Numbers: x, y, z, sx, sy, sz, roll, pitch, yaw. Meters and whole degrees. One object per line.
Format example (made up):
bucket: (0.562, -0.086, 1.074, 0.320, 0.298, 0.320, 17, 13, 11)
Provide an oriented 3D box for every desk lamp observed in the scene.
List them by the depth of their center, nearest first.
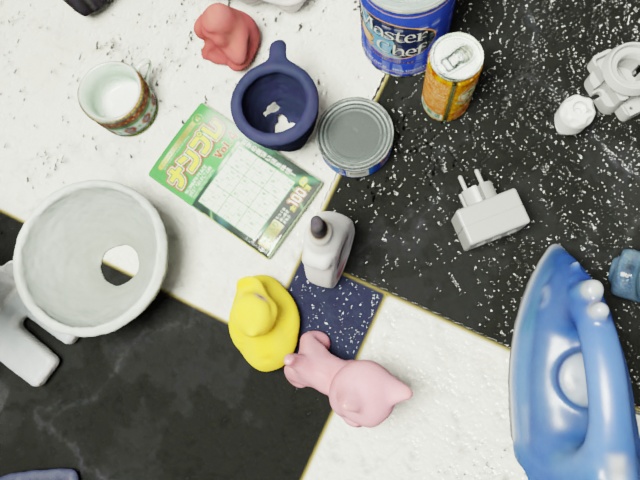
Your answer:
desk lamp: (-0.373, 0.051, 0.564, 0.203, 0.213, 0.118, 33, 85, 10)

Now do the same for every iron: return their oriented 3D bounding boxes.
iron: (0.244, 0.121, 0.527, 0.118, 0.141, 0.258, -3, 80, 6)

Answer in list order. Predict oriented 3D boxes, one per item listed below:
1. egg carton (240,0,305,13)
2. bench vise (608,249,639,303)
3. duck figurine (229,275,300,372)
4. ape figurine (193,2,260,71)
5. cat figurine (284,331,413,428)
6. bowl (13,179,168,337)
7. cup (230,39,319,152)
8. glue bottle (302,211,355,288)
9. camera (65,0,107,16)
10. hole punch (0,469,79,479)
egg carton: (-0.077, -0.329, 0.672, 0.150, 0.069, 0.107, 12, 82, 8)
bench vise: (0.386, 0.038, 0.487, 0.207, 0.220, 0.121, 1, 80, 6)
duck figurine: (-0.064, 0.084, 0.593, 0.077, 0.086, 0.104, -13, 79, 4)
ape figurine: (-0.108, -0.236, 0.648, 0.076, 0.092, 0.078, -27, 79, 1)
cat figurine: (0.022, 0.139, 0.559, 0.127, 0.118, 0.067, 24, 84, 9)
bowl: (-0.236, 0.023, 0.626, 0.167, 0.075, 0.167, -1, 80, 6)
cup: (-0.042, -0.146, 0.625, 0.091, 0.095, 0.118, 0, 80, 6)
glue bottle: (0.005, 0.002, 0.555, 0.037, 0.173, 0.078, 15, 82, 8)
camera: (-0.274, -0.351, 0.679, 0.143, 0.101, 0.137, 40, 86, 11)
hole punch: (-0.304, 0.294, 0.579, 0.108, 0.091, 0.101, -8, 80, 4)
